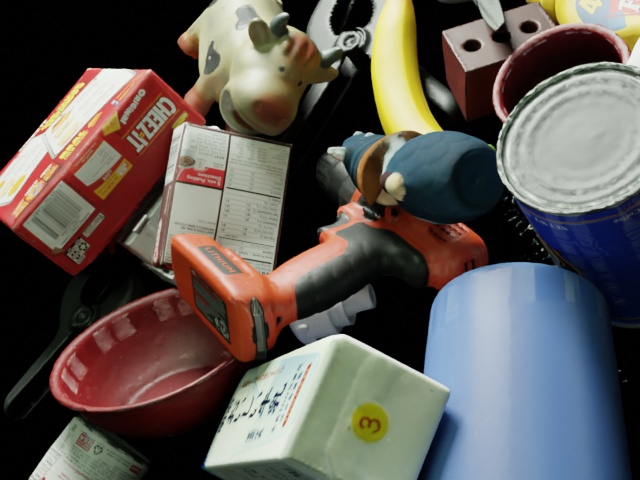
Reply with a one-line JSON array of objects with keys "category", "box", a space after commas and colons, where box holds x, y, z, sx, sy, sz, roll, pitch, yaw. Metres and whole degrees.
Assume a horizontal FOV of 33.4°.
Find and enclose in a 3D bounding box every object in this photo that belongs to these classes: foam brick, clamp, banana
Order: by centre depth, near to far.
[{"category": "foam brick", "box": [0.135, -0.131, 0.786, 0.078, 0.051, 0.053, -18, 50, -2]}, {"category": "banana", "box": [0.073, -0.105, 0.792, 0.070, 0.037, 0.198, -38, 49, 20]}, {"category": "clamp", "box": [-0.177, 0.076, 0.867, 0.120, 0.039, 0.171, 8, 63, 27]}, {"category": "clamp", "box": [0.024, -0.149, 0.892, 0.165, 0.036, 0.210, -22, 54, 18]}]

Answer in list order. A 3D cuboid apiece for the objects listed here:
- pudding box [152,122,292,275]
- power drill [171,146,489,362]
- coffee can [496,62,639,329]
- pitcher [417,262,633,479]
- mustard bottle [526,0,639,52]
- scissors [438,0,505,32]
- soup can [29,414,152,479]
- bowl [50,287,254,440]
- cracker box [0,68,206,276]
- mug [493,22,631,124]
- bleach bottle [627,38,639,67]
[{"category": "pudding box", "box": [-0.074, -0.026, 0.815, 0.039, 0.090, 0.113, 169, 111, -71]}, {"category": "power drill", "box": [-0.005, 0.001, 0.744, 0.187, 0.057, 0.185, -22, 36, -23]}, {"category": "coffee can", "box": [0.177, -0.023, 0.638, 0.103, 0.140, 0.103, -16, 52, 22]}, {"category": "pitcher", "box": [0.101, 0.140, 0.591, 0.149, 0.145, 0.242, 8, 55, -1]}, {"category": "mustard bottle", "box": [0.231, -0.163, 0.756, 0.192, 0.058, 0.096, 20, 68, 40]}, {"category": "scissors", "box": [0.142, -0.194, 0.810, 0.096, 0.016, 0.202, -26, 22, -2]}, {"category": "soup can", "box": [-0.178, 0.185, 0.772, 0.069, 0.068, 0.102, 24, 75, 41]}, {"category": "bowl", "box": [-0.110, 0.095, 0.774, 0.162, 0.055, 0.162, -15, 24, 7]}, {"category": "cracker box", "box": [-0.201, -0.065, 0.910, 0.164, 0.072, 0.214, -52, 24, -9]}, {"category": "mug", "box": [0.167, -0.076, 0.720, 0.117, 0.081, 0.093, -51, 46, -7]}, {"category": "bleach bottle", "box": [0.307, -0.066, 0.610, 0.251, 0.102, 0.068, 14, 69, 39]}]
